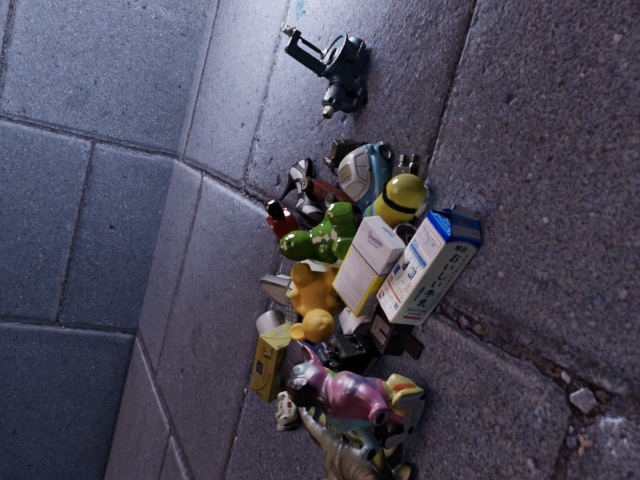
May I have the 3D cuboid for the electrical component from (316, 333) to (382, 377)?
[{"bbox_3d":[0.045,0.238,1.054,0.058,0.134,0.114,54,127,38],"label":"electrical component"}]

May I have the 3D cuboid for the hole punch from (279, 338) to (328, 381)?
[{"bbox_3d":[-0.026,0.287,1.223,0.116,0.092,0.142,42,115,53],"label":"hole punch"}]

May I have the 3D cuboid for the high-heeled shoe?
[{"bbox_3d":[-0.011,-0.122,1.379,0.145,0.086,0.249,-51,48,-5],"label":"high-heeled shoe"}]

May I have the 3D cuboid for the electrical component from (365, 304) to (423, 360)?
[{"bbox_3d":[0.139,0.179,1.003,0.119,0.048,0.074,50,125,56],"label":"electrical component"}]

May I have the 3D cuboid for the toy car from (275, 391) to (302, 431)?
[{"bbox_3d":[-0.078,0.404,1.262,0.201,0.056,0.073,109,159,-63],"label":"toy car"}]

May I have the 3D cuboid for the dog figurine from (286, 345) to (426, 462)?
[{"bbox_3d":[0.050,0.265,0.944,0.219,0.191,0.108,29,119,41],"label":"dog figurine"}]

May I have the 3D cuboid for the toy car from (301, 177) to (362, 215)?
[{"bbox_3d":[0.027,-0.100,1.254,0.202,0.089,0.053,42,116,56],"label":"toy car"}]

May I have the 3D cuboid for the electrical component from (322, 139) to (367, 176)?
[{"bbox_3d":[0.058,-0.186,1.223,0.045,0.102,0.078,58,140,45],"label":"electrical component"}]

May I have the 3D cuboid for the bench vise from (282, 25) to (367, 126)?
[{"bbox_3d":[0.007,-0.406,1.259,0.223,0.240,0.129,-64,24,-5],"label":"bench vise"}]

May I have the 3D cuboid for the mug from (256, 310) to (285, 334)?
[{"bbox_3d":[-0.120,0.257,1.410,0.109,0.081,0.107,-60,42,33],"label":"mug"}]

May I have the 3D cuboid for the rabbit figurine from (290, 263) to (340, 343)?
[{"bbox_3d":[-0.014,0.153,1.144,0.173,0.122,0.162,-102,28,-53],"label":"rabbit figurine"}]

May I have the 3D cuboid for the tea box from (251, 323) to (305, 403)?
[{"bbox_3d":[-0.102,0.296,1.297,0.068,0.098,0.169,30,121,34],"label":"tea box"}]

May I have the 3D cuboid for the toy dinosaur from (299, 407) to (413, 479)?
[{"bbox_3d":[0.062,0.422,1.009,0.472,0.105,0.198,16,88,52],"label":"toy dinosaur"}]

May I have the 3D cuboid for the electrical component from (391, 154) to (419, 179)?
[{"bbox_3d":[0.169,-0.125,1.074,0.063,0.021,0.094,16,94,61],"label":"electrical component"}]

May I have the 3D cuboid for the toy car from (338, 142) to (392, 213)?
[{"bbox_3d":[0.090,-0.135,1.140,0.109,0.103,0.161,-39,46,52],"label":"toy car"}]

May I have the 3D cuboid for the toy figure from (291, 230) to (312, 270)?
[{"bbox_3d":[-0.022,0.025,1.324,0.154,0.064,0.058,-60,37,28],"label":"toy figure"}]

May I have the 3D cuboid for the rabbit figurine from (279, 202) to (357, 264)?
[{"bbox_3d":[-0.002,-0.003,1.156,0.159,0.170,0.121,52,-153,-83],"label":"rabbit figurine"}]

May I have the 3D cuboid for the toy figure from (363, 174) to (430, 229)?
[{"bbox_3d":[0.137,-0.056,1.040,0.180,0.089,0.082,-40,53,47],"label":"toy figure"}]

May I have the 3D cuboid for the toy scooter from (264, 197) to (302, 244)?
[{"bbox_3d":[-0.094,-0.034,1.415,0.183,0.075,0.135,60,174,-12],"label":"toy scooter"}]

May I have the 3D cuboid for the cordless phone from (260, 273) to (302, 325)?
[{"bbox_3d":[-0.087,0.183,1.358,0.147,0.088,0.184,10,98,42],"label":"cordless phone"}]
